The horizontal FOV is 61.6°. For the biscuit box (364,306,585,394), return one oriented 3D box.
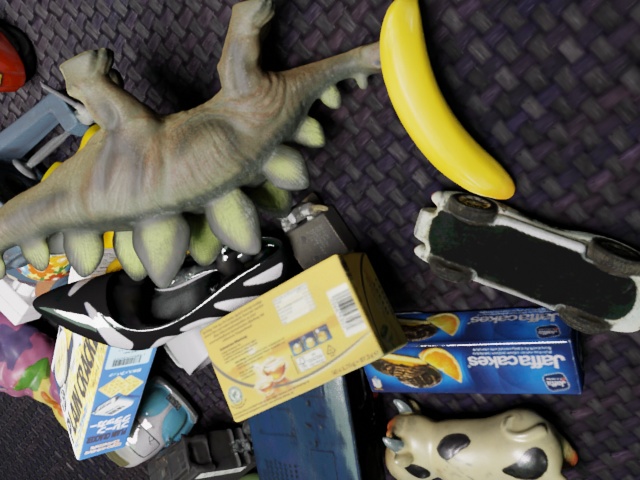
[{"bbox_3d":[0.141,0.107,0.519,0.203,0.059,0.062,-9,112,29],"label":"biscuit box"}]

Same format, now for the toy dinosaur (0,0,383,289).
[{"bbox_3d":[-0.144,-0.061,0.463,0.472,0.105,0.198,-20,97,6],"label":"toy dinosaur"}]

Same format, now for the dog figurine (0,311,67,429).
[{"bbox_3d":[-0.437,0.198,0.778,0.219,0.191,0.108,41,131,17],"label":"dog figurine"}]

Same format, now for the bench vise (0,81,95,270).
[{"bbox_3d":[-0.359,-0.096,0.618,0.240,0.129,0.224,-36,77,9],"label":"bench vise"}]

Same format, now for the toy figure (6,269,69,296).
[{"bbox_3d":[-0.381,0.043,0.739,0.154,0.058,0.064,36,131,-2],"label":"toy figure"}]

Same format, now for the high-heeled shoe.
[{"bbox_3d":[-0.154,0.043,0.542,0.249,0.086,0.145,1,145,-23],"label":"high-heeled shoe"}]

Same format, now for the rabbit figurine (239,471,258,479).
[{"bbox_3d":[-0.056,0.395,0.737,0.170,0.121,0.159,50,124,12],"label":"rabbit figurine"}]

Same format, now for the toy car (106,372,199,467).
[{"bbox_3d":[-0.262,0.271,0.775,0.161,0.103,0.109,-36,96,33],"label":"toy car"}]

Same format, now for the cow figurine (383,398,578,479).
[{"bbox_3d":[0.151,0.221,0.561,0.195,0.085,0.127,-23,110,36],"label":"cow figurine"}]

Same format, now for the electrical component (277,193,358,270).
[{"bbox_3d":[-0.001,0.000,0.540,0.078,0.045,0.102,-22,105,31],"label":"electrical component"}]

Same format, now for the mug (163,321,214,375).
[{"bbox_3d":[-0.161,0.101,0.656,0.107,0.081,0.109,52,130,7],"label":"mug"}]

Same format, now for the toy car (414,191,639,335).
[{"bbox_3d":[0.178,0.017,0.457,0.202,0.056,0.073,21,117,18],"label":"toy car"}]

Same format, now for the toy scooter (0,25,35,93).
[{"bbox_3d":[-0.411,-0.218,0.567,0.184,0.135,0.075,40,124,0],"label":"toy scooter"}]

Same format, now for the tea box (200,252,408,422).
[{"bbox_3d":[-0.018,0.090,0.500,0.170,0.068,0.098,-29,77,26],"label":"tea box"}]

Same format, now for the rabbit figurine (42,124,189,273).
[{"bbox_3d":[-0.204,-0.017,0.592,0.173,0.122,0.162,21,128,-8],"label":"rabbit figurine"}]

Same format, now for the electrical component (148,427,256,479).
[{"bbox_3d":[-0.166,0.311,0.738,0.134,0.115,0.058,-45,50,31],"label":"electrical component"}]

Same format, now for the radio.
[{"bbox_3d":[-0.009,0.186,0.590,0.131,0.073,0.229,-7,96,27],"label":"radio"}]
